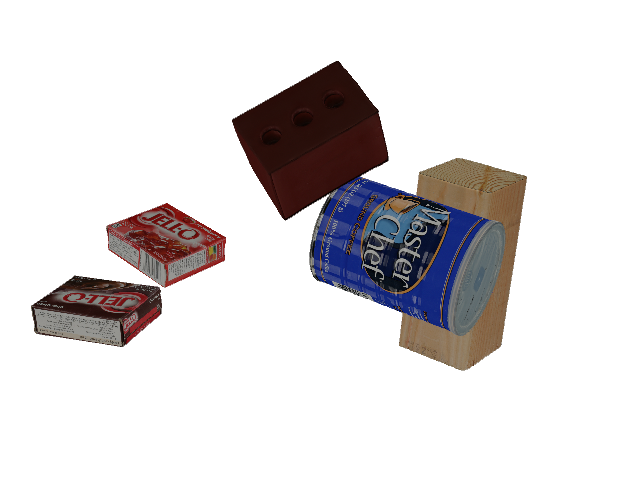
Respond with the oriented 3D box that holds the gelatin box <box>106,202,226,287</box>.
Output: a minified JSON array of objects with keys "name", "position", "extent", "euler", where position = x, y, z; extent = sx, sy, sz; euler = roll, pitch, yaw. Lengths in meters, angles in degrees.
[{"name":"gelatin box","position":[-0.144,0.002,0.993],"extent":[0.089,0.030,0.073],"euler":[30,39,35]}]

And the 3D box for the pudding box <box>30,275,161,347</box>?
[{"name":"pudding box","position":[-0.243,0.076,1.166],"extent":[0.114,0.039,0.090],"euler":[4,20,19]}]

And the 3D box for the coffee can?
[{"name":"coffee can","position":[0.076,0.011,0.929],"extent":[0.140,0.103,0.102],"euler":[20,8,24]}]

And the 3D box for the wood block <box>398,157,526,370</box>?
[{"name":"wood block","position":[0.156,0.025,1.180],"extent":[0.090,0.206,0.090],"euler":[19,25,32]}]

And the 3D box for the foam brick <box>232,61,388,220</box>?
[{"name":"foam brick","position":[-0.006,-0.061,0.656],"extent":[0.078,0.053,0.051],"euler":[-31,-31,-6]}]
